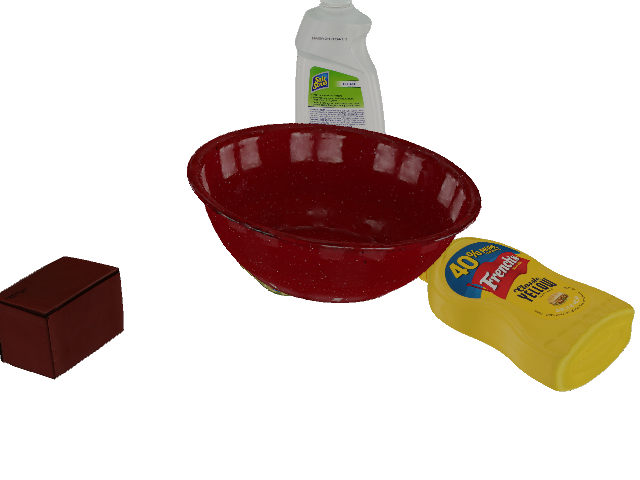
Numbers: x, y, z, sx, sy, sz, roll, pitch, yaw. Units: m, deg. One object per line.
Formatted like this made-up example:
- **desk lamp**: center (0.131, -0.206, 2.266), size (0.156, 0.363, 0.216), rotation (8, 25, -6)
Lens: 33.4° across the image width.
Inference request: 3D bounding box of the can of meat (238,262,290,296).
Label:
- **can of meat**: center (-0.033, -0.008, 0.913), size (0.057, 0.084, 0.102), rotation (-10, 25, -25)

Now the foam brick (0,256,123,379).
- **foam brick**: center (-0.184, 0.052, 0.753), size (0.053, 0.051, 0.078), rotation (12, 28, 28)

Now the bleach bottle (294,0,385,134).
- **bleach bottle**: center (0.025, -0.142, 1.105), size (0.102, 0.251, 0.068), rotation (0, 31, 0)

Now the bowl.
- **bowl**: center (0.005, -0.011, 0.595), size (0.162, 0.055, 0.162), rotation (6, 27, -3)

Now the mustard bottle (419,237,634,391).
- **mustard bottle**: center (0.144, 0.044, 0.848), size (0.096, 0.058, 0.192), rotation (-29, 41, -32)
